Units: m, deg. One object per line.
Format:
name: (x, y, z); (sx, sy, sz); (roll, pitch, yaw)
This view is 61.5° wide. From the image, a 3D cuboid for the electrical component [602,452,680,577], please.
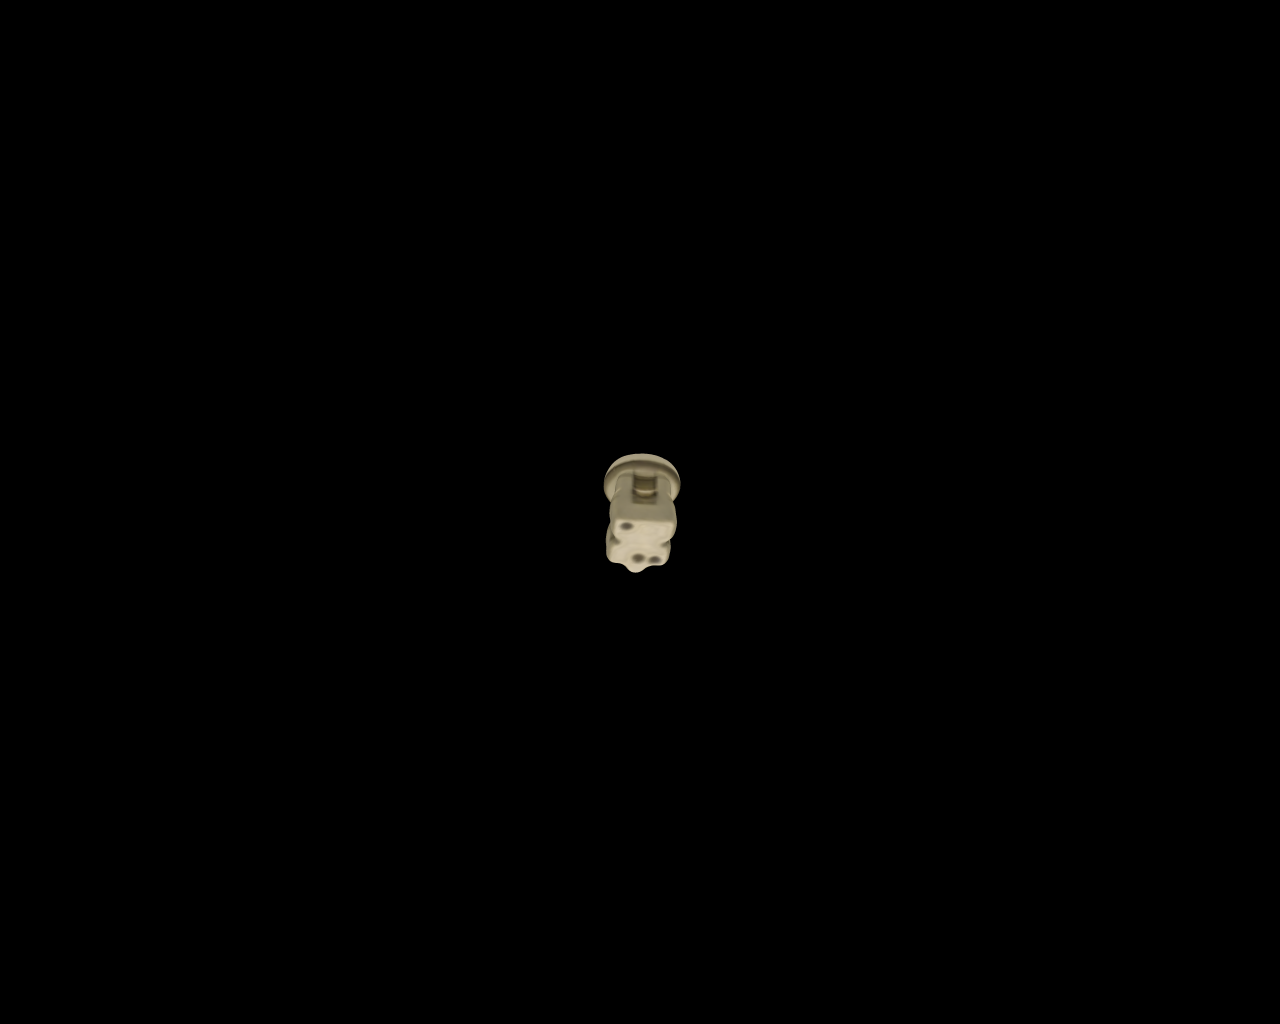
electrical component: (0.001, -0.003, 0.650); (0.048, 0.055, 0.066); (5, -40, -6)
